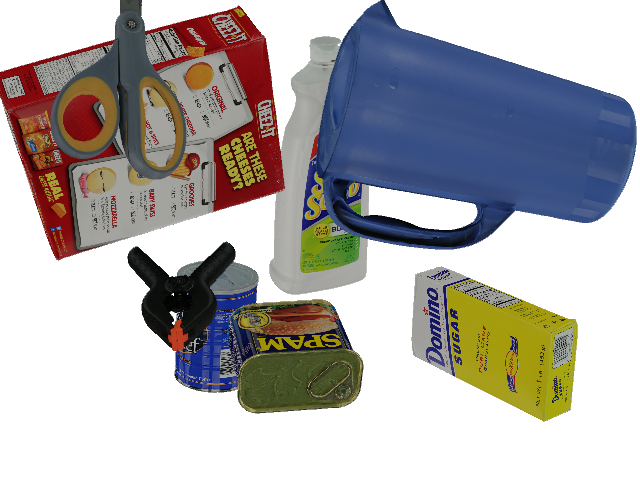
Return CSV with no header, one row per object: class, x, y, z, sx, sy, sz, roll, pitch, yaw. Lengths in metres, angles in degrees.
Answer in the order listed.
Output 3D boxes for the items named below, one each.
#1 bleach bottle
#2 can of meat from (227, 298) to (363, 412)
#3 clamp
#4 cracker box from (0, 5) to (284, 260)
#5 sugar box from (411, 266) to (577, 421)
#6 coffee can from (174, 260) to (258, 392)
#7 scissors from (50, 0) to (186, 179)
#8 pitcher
bleach bottle,-0.002,-0.075,1.056,0.102,0.251,0.068,-10,28,-19
can of meat,-0.024,0.093,0.887,0.102,0.057,0.084,-2,29,-13
clamp,-0.142,0.053,1.153,0.120,0.039,0.171,-13,38,-7
cracker box,-0.147,-0.091,0.909,0.213,0.164,0.072,-19,44,-13
sugar box,0.162,0.095,1.025,0.048,0.093,0.176,-15,24,-39
coffee can,-0.133,0.108,1.362,0.103,0.140,0.103,4,19,-1
scissors,-0.143,-0.132,0.705,0.096,0.202,0.016,-10,-14,-27
pitcher,0.120,-0.080,0.863,0.242,0.149,0.145,13,41,-8
